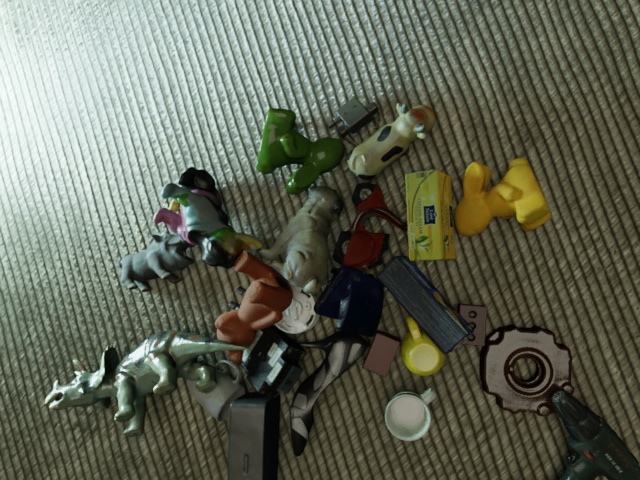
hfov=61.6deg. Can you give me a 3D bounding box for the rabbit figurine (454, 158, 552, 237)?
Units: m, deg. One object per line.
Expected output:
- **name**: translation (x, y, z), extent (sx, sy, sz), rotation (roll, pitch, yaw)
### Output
- **rabbit figurine**: translation (0.332, -0.075, 1.027), extent (0.173, 0.122, 0.162), rotation (-29, 80, 25)

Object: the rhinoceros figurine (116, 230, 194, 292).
- **rhinoceros figurine**: translation (-0.335, 0.038, 1.138), extent (0.190, 0.073, 0.112), rotation (-24, 72, 8)

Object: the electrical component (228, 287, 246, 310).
- **electrical component**: translation (-0.142, 0.139, 1.125), extent (0.094, 0.021, 0.063), rotation (28, 91, 8)

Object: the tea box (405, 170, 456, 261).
- **tea box**: translation (0.215, -0.044, 1.039), extent (0.068, 0.098, 0.169), rotation (-5, 87, 29)

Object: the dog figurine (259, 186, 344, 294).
- **dog figurine**: translation (-0.005, -0.005, 1.043), extent (0.190, 0.121, 0.173), rotation (-52, 51, 4)

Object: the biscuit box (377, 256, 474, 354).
- **biscuit box**: translation (0.200, 0.119, 1.029), extent (0.063, 0.059, 0.203), rotation (-48, 67, 18)

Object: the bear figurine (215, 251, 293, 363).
- **bear figurine**: translation (-0.150, 0.136, 1.037), extent (0.196, 0.131, 0.120), rotation (-41, 47, 16)

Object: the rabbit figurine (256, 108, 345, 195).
- **rabbit figurine**: translation (-0.036, -0.176, 1.084), extent (0.170, 0.121, 0.159), rotation (12, 82, -6)

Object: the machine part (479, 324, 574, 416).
- **machine part**: translation (0.392, 0.246, 1.025), extent (0.179, 0.056, 0.179), rotation (-1, 86, 9)

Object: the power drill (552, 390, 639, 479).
- **power drill**: translation (0.455, 0.409, 0.982), extent (0.232, 0.086, 0.207), rotation (38, 90, -8)

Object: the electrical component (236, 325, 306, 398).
- **electrical component**: translation (-0.093, 0.240, 1.063), extent (0.134, 0.058, 0.115), rotation (38, 97, 47)

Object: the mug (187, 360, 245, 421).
- **mug**: translation (-0.214, 0.294, 1.097), extent (0.107, 0.080, 0.109), rotation (29, 99, 20)

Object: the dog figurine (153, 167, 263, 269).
- **dog figurine**: translation (-0.212, -0.034, 1.080), extent (0.219, 0.191, 0.108), rotation (34, 123, -1)

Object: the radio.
- **radio**: translation (-0.127, 0.418, 1.051), extent (0.073, 0.131, 0.229), rotation (2, 87, 9)

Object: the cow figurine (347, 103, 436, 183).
- **cow figurine**: translation (0.139, -0.194, 1.052), extent (0.195, 0.127, 0.085), rotation (-36, 85, 7)

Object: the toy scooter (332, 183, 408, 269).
- **toy scooter**: translation (0.110, -0.015, 1.073), extent (0.135, 0.075, 0.183), rotation (20, 88, 2)

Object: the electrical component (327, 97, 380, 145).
- **electrical component**: translation (0.074, -0.246, 1.108), extent (0.102, 0.045, 0.078), rotation (-42, 54, 1)

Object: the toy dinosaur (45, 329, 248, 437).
- **toy dinosaur**: translation (-0.331, 0.251, 1.074), extent (0.405, 0.131, 0.192), rotation (-29, 54, 2)

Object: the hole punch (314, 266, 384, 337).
- **hole punch**: translation (0.068, 0.120, 1.033), extent (0.092, 0.142, 0.115), rotation (39, 103, 48)

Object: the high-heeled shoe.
- **high-heeled shoe**: translation (0.020, 0.302, 1.062), extent (0.145, 0.086, 0.248), rotation (3, 84, 6)
